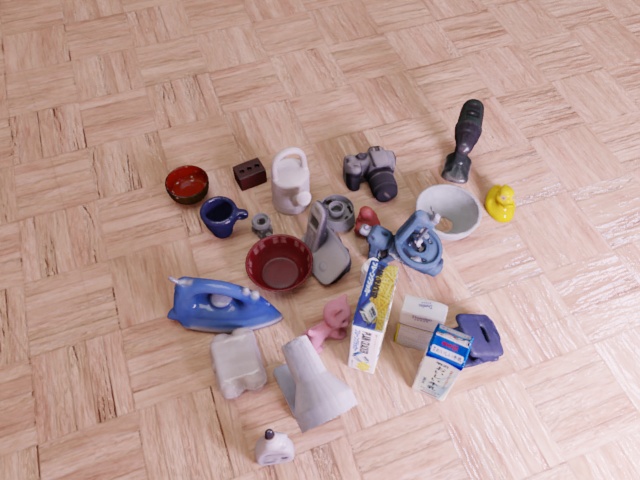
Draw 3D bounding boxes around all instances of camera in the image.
[{"bbox_3d":[0.143,-0.172,1.512,0.143,0.101,0.136,-11,57,-8],"label":"camera"}]

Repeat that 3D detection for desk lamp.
[{"bbox_3d":[-0.020,0.290,1.131,0.118,0.214,0.203,-24,59,-16],"label":"desk lamp"}]

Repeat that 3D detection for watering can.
[{"bbox_3d":[-0.070,-0.154,1.442,0.172,0.194,0.101,39,64,23],"label":"watering can"}]

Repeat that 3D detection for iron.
[{"bbox_3d":[-0.213,0.130,1.280,0.258,0.141,0.118,5,56,3],"label":"iron"}]

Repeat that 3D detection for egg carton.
[{"bbox_3d":[-0.179,0.264,1.233,0.107,0.069,0.150,-16,58,-11],"label":"egg carton"}]

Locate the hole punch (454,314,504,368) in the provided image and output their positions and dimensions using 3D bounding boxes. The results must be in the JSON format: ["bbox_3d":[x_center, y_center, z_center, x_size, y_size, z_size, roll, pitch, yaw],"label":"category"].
[{"bbox_3d":[0.348,0.213,1.261,0.101,0.091,0.108,-11,57,-8],"label":"hole punch"}]

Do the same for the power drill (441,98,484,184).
[{"bbox_3d":[0.378,-0.249,1.502,0.075,0.208,0.230,14,57,9],"label":"power drill"}]

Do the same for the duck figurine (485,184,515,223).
[{"bbox_3d":[0.474,-0.109,1.483,0.077,0.086,0.104,-4,56,-3],"label":"duck figurine"}]

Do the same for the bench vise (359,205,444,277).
[{"bbox_3d":[0.194,0.001,1.325,0.207,0.220,0.121,3,56,2],"label":"bench vise"}]

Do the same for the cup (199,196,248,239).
[{"bbox_3d":[-0.234,-0.048,1.428,0.117,0.095,0.091,0,56,0],"label":"cup"}]

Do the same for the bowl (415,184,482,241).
[{"bbox_3d":[0.321,-0.058,1.454,0.167,0.075,0.167,0,56,0],"label":"bowl"}]

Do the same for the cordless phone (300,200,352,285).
[{"bbox_3d":[0.012,0.005,1.341,0.094,0.185,0.147,-30,61,-19],"label":"cordless phone"}]

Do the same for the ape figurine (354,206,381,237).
[{"bbox_3d":[0.116,-0.053,1.437,0.076,0.092,0.078,37,63,22],"label":"ape figurine"}]

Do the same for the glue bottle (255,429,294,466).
[{"bbox_3d":[-0.090,0.389,1.088,0.078,0.173,0.037,-6,56,-4],"label":"glue bottle"}]

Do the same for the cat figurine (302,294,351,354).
[{"bbox_3d":[0.020,0.180,1.264,0.128,0.118,0.067,-31,62,-20],"label":"cat figurine"}]
